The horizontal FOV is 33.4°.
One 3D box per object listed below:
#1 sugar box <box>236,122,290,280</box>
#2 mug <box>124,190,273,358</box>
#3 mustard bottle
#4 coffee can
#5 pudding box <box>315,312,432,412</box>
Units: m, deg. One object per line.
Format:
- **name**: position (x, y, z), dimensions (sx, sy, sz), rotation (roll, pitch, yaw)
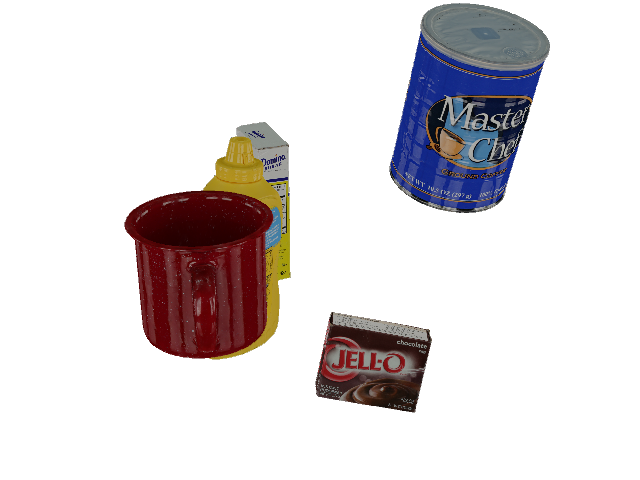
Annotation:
- **sugar box**: position (-0.070, -0.047, 1.304), dimensions (0.048, 0.176, 0.093), rotation (-11, 26, -17)
- **mug**: position (-0.074, 0.027, 0.675), dimensions (0.093, 0.081, 0.117), rotation (-5, 25, -9)
- **mustard bottle**: position (-0.073, 0.003, 0.937), dimensions (0.058, 0.192, 0.096), rotation (21, 27, 35)
- **coffee can**: position (0.120, -0.109, 0.878), dimensions (0.102, 0.140, 0.103), rotation (7, 37, -5)
- **pudding box**: position (0.057, 0.132, 1.162), dimensions (0.113, 0.090, 0.039), rotation (9, 23, -3)
